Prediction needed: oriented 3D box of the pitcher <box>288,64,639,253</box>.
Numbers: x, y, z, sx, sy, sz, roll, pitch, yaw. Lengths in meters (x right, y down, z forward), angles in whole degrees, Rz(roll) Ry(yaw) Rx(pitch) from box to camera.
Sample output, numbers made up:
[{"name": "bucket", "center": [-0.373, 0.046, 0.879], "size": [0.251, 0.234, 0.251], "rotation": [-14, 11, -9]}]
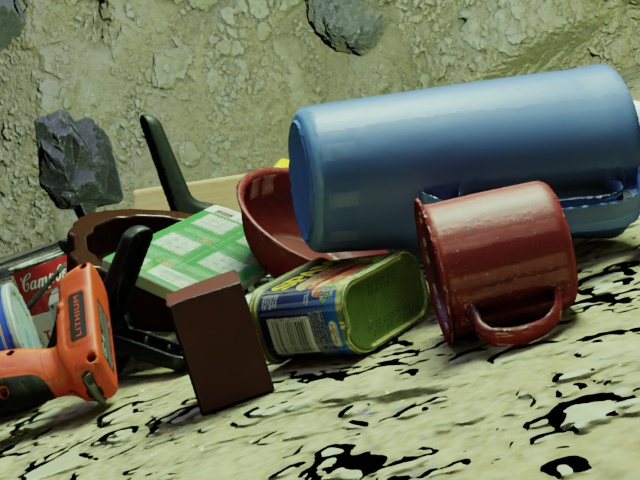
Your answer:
[{"name": "pitcher", "center": [0.105, -0.051, 0.782], "size": [0.242, 0.145, 0.149], "rotation": [-6, -16, -9]}]

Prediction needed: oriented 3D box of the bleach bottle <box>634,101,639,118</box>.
[{"name": "bleach bottle", "center": [0.225, -0.075, 1.120], "size": [0.250, 0.068, 0.103], "rotation": [-22, 8, -16]}]

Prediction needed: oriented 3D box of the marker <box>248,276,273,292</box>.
[{"name": "marker", "center": [-0.033, 0.040, 1.056], "size": [0.020, 0.020, 0.121], "rotation": [-24, 9, -37]}]

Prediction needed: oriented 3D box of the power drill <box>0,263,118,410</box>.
[{"name": "power drill", "center": [-0.255, 0.077, 0.814], "size": [0.187, 0.184, 0.057], "rotation": [-15, -32, -1]}]

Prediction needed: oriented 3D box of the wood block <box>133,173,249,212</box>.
[{"name": "wood block", "center": [-0.093, -0.021, 1.190], "size": [0.206, 0.091, 0.090], "rotation": [-8, -6, 13]}]

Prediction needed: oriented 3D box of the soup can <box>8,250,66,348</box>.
[{"name": "soup can", "center": [-0.275, 0.067, 1.110], "size": [0.068, 0.102, 0.068], "rotation": [-18, 7, 2]}]

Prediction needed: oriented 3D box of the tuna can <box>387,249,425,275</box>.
[{"name": "tuna can", "center": [0.090, -0.014, 0.890], "size": [0.033, 0.086, 0.086], "rotation": [-22, 8, -42]}]

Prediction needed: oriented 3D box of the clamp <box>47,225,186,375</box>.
[{"name": "clamp", "center": [-0.166, 0.078, 0.878], "size": [0.039, 0.120, 0.172], "rotation": [-7, -25, -46]}]

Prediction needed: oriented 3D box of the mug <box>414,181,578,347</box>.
[{"name": "mug", "center": [0.109, 0.018, 0.648], "size": [0.081, 0.093, 0.117], "rotation": [-13, 38, 0]}]

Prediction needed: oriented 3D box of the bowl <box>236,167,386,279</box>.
[{"name": "bowl", "center": [-0.006, 0.001, 0.946], "size": [0.162, 0.055, 0.162], "rotation": [19, 29, -11]}]

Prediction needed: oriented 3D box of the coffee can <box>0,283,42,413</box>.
[{"name": "coffee can", "center": [-0.310, 0.107, 0.894], "size": [0.140, 0.103, 0.103], "rotation": [-19, 7, -8]}]

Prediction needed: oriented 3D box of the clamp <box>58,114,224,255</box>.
[{"name": "clamp", "center": [-0.151, -0.002, 1.093], "size": [0.164, 0.210, 0.036], "rotation": [-52, 18, -14]}]

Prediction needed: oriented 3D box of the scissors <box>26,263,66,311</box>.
[{"name": "scissors", "center": [-0.301, 0.099, 0.971], "size": [0.202, 0.016, 0.096], "rotation": [-45, 3, 37]}]

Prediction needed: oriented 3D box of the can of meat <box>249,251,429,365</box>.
[{"name": "can of meat", "center": [0.015, 0.046, 0.747], "size": [0.084, 0.057, 0.101], "rotation": [-9, 12, 41]}]

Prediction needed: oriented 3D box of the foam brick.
[{"name": "foam brick", "center": [-0.067, 0.066, 0.704], "size": [0.051, 0.078, 0.053], "rotation": [-17, 7, -6]}]
